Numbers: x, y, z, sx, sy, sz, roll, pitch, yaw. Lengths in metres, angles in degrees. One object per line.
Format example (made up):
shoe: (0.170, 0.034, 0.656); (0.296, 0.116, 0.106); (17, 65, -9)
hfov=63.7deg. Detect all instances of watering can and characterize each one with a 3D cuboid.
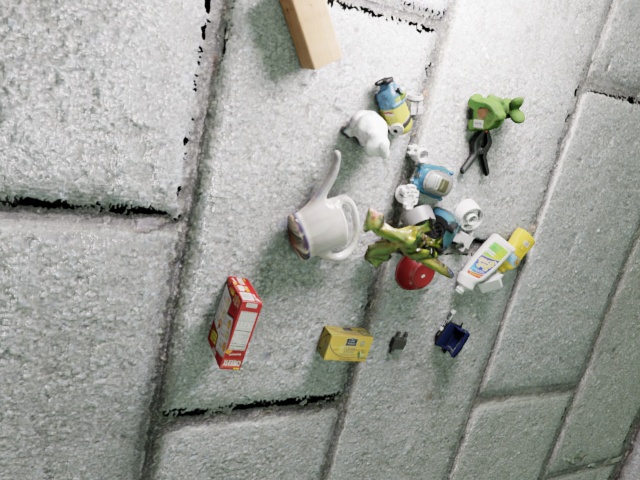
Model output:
watering can: (0.005, -0.076, 1.511); (0.226, 0.105, 0.341); (-22, 118, -16)

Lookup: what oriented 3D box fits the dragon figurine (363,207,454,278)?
dragon figurine: (0.262, 0.034, 1.653); (0.241, 0.125, 0.402); (-12, 135, 26)

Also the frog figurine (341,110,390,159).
frog figurine: (0.153, -0.301, 1.466); (0.123, 0.161, 0.135); (-44, 122, -5)
